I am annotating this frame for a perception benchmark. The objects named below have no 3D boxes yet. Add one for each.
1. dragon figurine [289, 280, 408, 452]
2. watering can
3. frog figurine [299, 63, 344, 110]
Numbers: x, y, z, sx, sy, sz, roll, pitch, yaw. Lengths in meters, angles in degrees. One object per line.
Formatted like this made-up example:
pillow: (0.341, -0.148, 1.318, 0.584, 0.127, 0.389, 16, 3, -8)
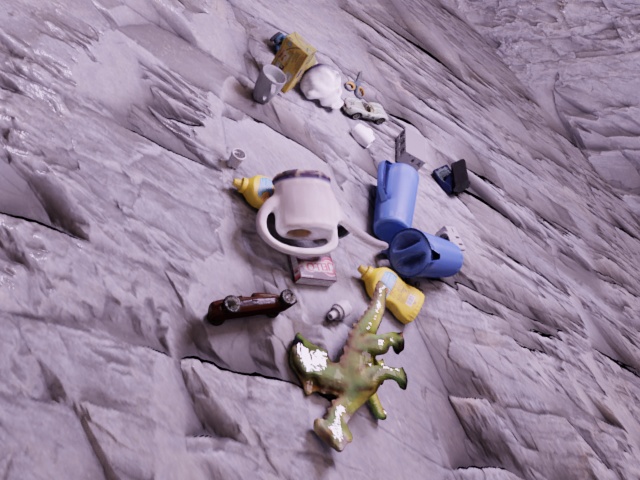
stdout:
dragon figurine: (0.054, 0.253, 1.130, 0.242, 0.420, 0.119, 12, -41, -17)
watering can: (0.004, -0.065, 1.289, 0.348, 0.228, 0.102, 2, -21, -24)
frog figurine: (0.012, -0.514, 1.754, 0.138, 0.160, 0.121, -26, -5, -11)
